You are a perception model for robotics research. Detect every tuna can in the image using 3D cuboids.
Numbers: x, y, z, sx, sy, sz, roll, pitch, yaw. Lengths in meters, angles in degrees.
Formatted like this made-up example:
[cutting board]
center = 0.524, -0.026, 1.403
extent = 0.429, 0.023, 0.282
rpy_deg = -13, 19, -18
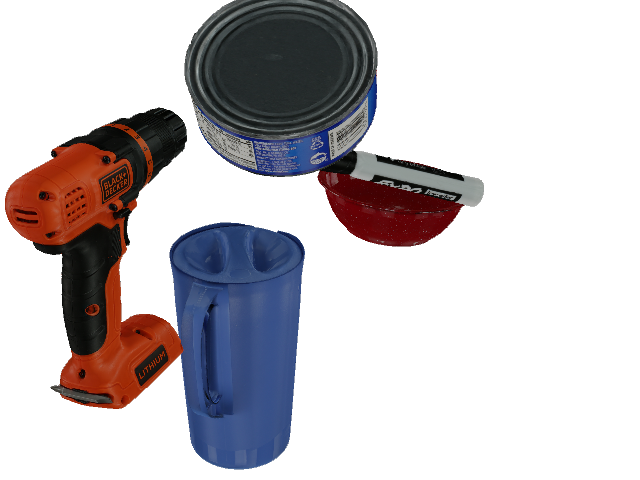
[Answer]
[tuna can]
center = -0.017, -0.071, 0.484
extent = 0.086, 0.086, 0.034
rpy_deg = 0, -31, 4

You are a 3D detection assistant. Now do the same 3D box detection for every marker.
[marker]
center = 0.048, -0.042, 0.674
extent = 0.121, 0.020, 0.020
rpy_deg = 12, -5, -23

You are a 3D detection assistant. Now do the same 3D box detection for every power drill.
[power drill]
center = -0.145, 0.010, 0.767
extent = 0.057, 0.188, 0.184
rpy_deg = 7, 26, 25

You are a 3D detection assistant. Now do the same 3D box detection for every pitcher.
[pitcher]
center = -0.088, 0.116, 1.093
extent = 0.149, 0.243, 0.145
rpy_deg = -11, 29, -23

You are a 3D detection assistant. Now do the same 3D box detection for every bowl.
[bowl]
center = 0.075, -0.036, 1.117
extent = 0.162, 0.055, 0.162
rpy_deg = 5, 22, -2
